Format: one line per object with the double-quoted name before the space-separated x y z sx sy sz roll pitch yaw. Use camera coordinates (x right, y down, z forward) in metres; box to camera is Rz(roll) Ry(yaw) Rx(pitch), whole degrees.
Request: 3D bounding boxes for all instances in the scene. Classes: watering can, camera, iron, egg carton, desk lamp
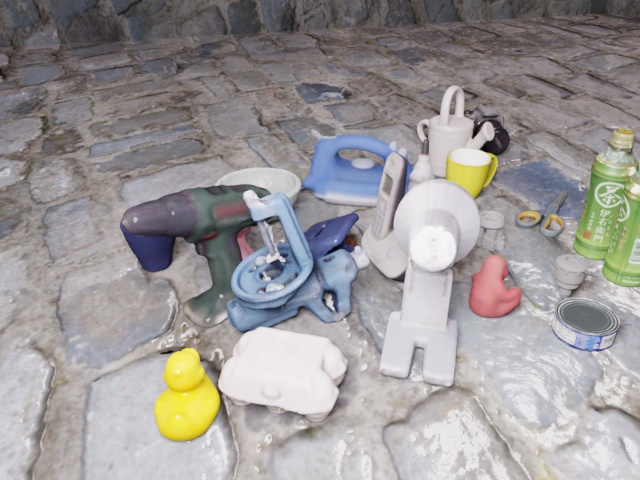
"watering can" 0.299 -0.246 1.276 0.172 0.194 0.101 8 32 14
"camera" 0.397 -0.271 1.409 0.143 0.101 0.136 -4 31 -6
"iron" 0.095 -0.153 1.175 0.258 0.141 0.119 5 31 10
"egg carton" -0.045 0.166 0.708 0.150 0.069 0.107 7 31 13
"desk lamp" 0.149 0.045 0.766 0.117 0.214 0.203 6 31 11

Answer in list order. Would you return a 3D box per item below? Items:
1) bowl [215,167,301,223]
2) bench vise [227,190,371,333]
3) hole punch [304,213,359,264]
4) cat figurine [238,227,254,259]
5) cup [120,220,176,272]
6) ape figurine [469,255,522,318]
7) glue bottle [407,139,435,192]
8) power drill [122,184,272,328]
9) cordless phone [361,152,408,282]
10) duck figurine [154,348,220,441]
"bowl" -0.119 -0.078 1.119 0.167 0.075 0.167 0 31 1
"bench vise" -0.037 0.018 0.811 0.208 0.220 0.121 -20 36 -29
"hole punch" 0.009 0.003 0.961 0.101 0.091 0.109 11 32 19
"cat figurine" -0.146 -0.010 0.961 0.067 0.118 0.127 -6 31 -8
"cup" -0.274 -0.002 0.973 0.091 0.095 0.118 19 36 30
"ape figurine" 0.257 0.064 0.852 0.076 0.092 0.077 -16 34 -24
"glue bottle" 0.188 -0.104 1.059 0.037 0.173 0.078 22 37 33
"power drill" -0.161 0.016 0.828 0.230 0.208 0.075 -27 39 -37
"cordless phone" 0.130 -0.039 0.937 0.094 0.185 0.147 -13 32 -19
"duck figurine" -0.161 0.175 0.678 0.077 0.086 0.104 -1 31 0
